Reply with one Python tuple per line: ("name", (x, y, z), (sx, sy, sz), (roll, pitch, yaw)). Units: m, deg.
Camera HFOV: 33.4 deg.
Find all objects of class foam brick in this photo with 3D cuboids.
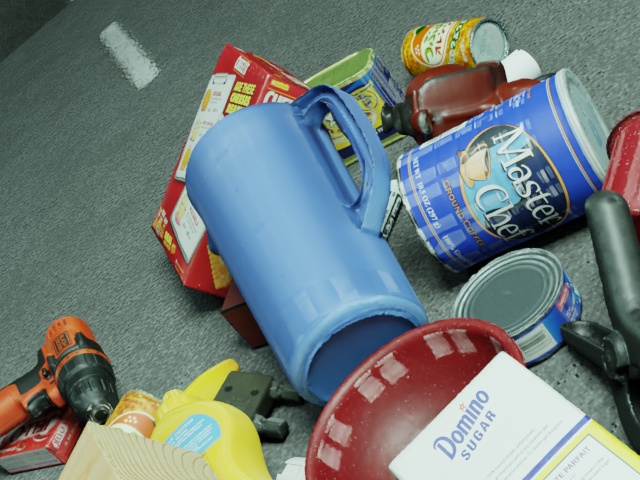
("foam brick", (-0.045, 0.045, 0.941), (0.051, 0.053, 0.078), (-22, 32, 31))

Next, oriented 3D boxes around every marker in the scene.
("marker", (0.051, -0.005, 0.932), (0.020, 0.020, 0.121), (-15, 37, 39))

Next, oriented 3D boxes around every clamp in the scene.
("clamp", (0.179, 0.054, 0.601), (0.039, 0.120, 0.171), (-12, 32, -6))

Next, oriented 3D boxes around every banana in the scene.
("banana", (-0.105, 0.173, 0.852), (0.069, 0.037, 0.197), (-3, 39, 5))

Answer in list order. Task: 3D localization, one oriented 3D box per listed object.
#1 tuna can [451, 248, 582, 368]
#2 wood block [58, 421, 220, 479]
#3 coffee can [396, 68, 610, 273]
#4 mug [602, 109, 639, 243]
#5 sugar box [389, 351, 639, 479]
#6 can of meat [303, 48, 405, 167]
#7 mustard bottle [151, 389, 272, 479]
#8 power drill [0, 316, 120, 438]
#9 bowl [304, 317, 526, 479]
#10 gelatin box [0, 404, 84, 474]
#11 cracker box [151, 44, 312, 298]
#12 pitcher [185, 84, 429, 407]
("tuna can", (0.135, 0.048, 0.733), (0.086, 0.033, 0.086), (-30, 29, 19))
("wood block", (-0.141, 0.233, 0.667), (0.206, 0.090, 0.090), (-62, 34, 5))
("coffee can", (0.142, -0.049, 0.793), (0.140, 0.102, 0.102), (-27, 30, 25))
("mug", (0.218, -0.032, 0.668), (0.093, 0.117, 0.081), (12, 57, 20))
("sugar box", (0.127, 0.143, 0.535), (0.093, 0.048, 0.176), (-43, 47, -8))
("can of meat", (0.034, -0.133, 1.069), (0.102, 0.084, 0.057), (-26, 31, 26))
("mustard bottle", (-0.079, 0.170, 0.754), (0.096, 0.058, 0.192), (-53, 37, 13))
("power drill", (-0.271, 0.164, 0.982), (0.187, 0.057, 0.185), (-38, 26, -6))
("bowl", (0.070, 0.127, 0.675), (0.162, 0.055, 0.162), (-30, 30, 19))
("gelatin box", (-0.268, 0.185, 1.038), (0.089, 0.030, 0.073), (-18, 35, 36))
("cracker box", (-0.084, -0.070, 1.049), (0.214, 0.072, 0.164), (-66, 26, 12))
("pitcher", (-0.005, 0.001, 0.822), (0.145, 0.149, 0.243), (-20, 44, -10))
